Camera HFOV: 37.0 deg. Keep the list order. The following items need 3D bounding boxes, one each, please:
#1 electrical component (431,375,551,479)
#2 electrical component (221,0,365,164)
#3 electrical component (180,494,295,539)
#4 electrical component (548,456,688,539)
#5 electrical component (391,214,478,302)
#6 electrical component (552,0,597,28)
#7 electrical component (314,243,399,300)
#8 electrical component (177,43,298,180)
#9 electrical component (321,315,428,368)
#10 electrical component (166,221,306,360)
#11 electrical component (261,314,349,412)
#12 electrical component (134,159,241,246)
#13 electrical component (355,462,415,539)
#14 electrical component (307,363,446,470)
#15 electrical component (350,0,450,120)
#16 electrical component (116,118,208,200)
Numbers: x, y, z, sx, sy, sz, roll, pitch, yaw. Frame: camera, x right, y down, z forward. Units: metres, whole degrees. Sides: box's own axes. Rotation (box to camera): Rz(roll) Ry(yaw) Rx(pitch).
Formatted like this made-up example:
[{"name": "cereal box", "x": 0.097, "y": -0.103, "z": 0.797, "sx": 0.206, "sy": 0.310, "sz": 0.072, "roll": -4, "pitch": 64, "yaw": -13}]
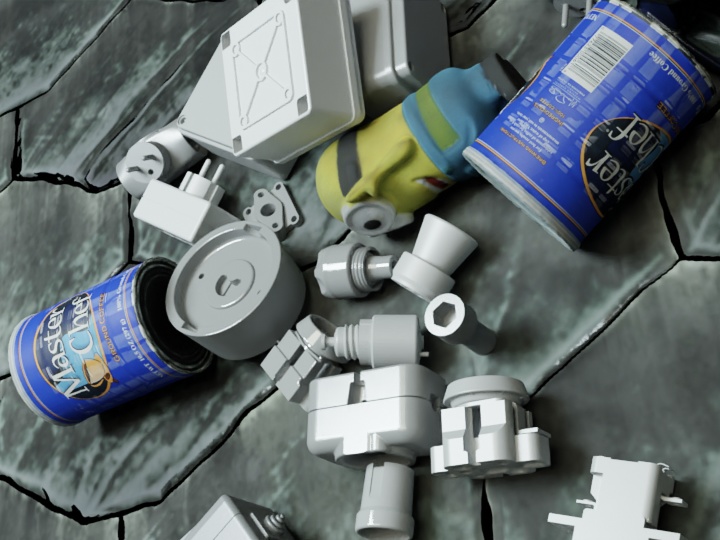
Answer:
[{"name": "electrical component", "x": 0.085, "y": 0.104, "z": 0.713, "sx": 0.078, "sy": 0.058, "sz": 0.057, "roll": -14, "pitch": 65, "yaw": 29}, {"name": "electrical component", "x": -0.055, "y": -0.151, "z": 0.839, "sx": 0.109, "sy": 0.056, "sz": 0.108, "roll": -21, "pitch": 72, "yaw": 48}, {"name": "electrical component", "x": -0.091, "y": 0.207, "z": 0.782, "sx": 0.096, "sy": 0.062, "sz": 0.061, "roll": -49, "pitch": 50, "yaw": 5}, {"name": "electrical component", "x": 0.161, "y": 0.147, "z": 0.651, "sx": 0.081, "sy": 0.042, "sz": 0.063, "roll": 1, "pitch": 66, "yaw": 34}, {"name": "electrical component", "x": 0.054, "y": -0.007, "z": 0.793, "sx": 0.045, "sy": 0.045, "sz": 0.055, "roll": 29, "pitch": 87, "yaw": 40}, {"name": "electrical component", "x": 0.167, "y": -0.219, "z": 0.816, "sx": 0.077, "sy": 0.043, "sz": 0.079, "roll": -5, "pitch": 67, "yaw": 32}, {"name": "electrical component", "x": 0.000, "y": 0.000, "z": 0.828, "sx": 0.062, "sy": 0.043, "sz": 0.043, "roll": -6, "pitch": 66, "yaw": 31}, {"name": "electrical component", "x": -0.091, "y": -0.148, "z": 0.950, "sx": 0.109, "sy": 0.056, "sz": 0.108, "roll": 24, "pitch": 83, "yaw": 39}, {"name": "electrical component", "x": 0.011, "y": 0.053, "z": 0.783, "sx": 0.078, "sy": 0.040, "sz": 0.040, "roll": 0, "pitch": 66, "yaw": 5}, {"name": "electrical component", "x": -0.095, "y": 0.021, "z": 0.868, "sx": 0.108, "sy": 0.060, "sz": 0.108, "roll": -18, "pitch": 49, "yaw": 21}, {"name": "electrical component", "x": -0.038, "y": 0.068, "z": 0.822, "sx": 0.055, "sy": 0.048, "sz": 0.066, "roll": -54, "pitch": 50, "yaw": 12}, {"name": "electrical component", "x": -0.144, "y": -0.062, "z": 0.953, "sx": 0.083, "sy": 0.047, "sz": 0.075, "roll": 23, "pitch": 84, "yaw": 38}, {"name": "electrical component", "x": 0.019, "y": 0.160, "z": 0.744, "sx": 0.040, "sy": 0.040, "sz": 0.046, "roll": -11, "pitch": 57, "yaw": 30}, {"name": "electrical component", "x": 0.012, "y": 0.107, "z": 0.763, "sx": 0.095, "sy": 0.054, "sz": 0.059, "roll": -13, "pitch": 62, "yaw": 29}, {"name": "electrical component", "x": 0.031, "y": -0.178, "z": 0.868, "sx": 0.057, "sy": 0.078, "sz": 0.113, "roll": -18, "pitch": 60, "yaw": 30}, {"name": "electrical component", "x": -0.189, "y": -0.100, "z": 0.985, "sx": 0.077, "sy": 0.079, "sz": 0.044, "roll": -33, "pitch": 91, "yaw": 17}]
